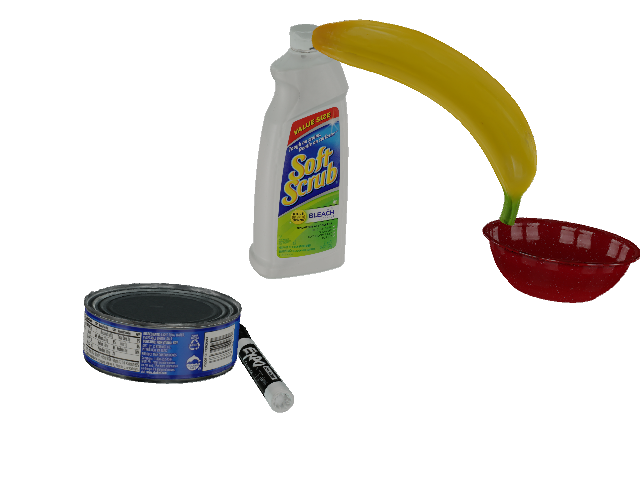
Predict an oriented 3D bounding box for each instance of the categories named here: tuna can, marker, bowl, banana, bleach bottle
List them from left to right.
[{"bbox_3d":[-0.087,0.050,0.587,0.086,0.034,0.086,5,11,-1],"label":"tuna can"},{"bbox_3d":[-0.050,0.096,0.829,0.020,0.020,0.121,0,21,-23],"label":"marker"},{"bbox_3d":[-0.023,-0.089,1.065,0.102,0.251,0.068,-8,28,-16],"label":"bleach bottle"},{"bbox_3d":[0.085,-0.097,0.740,0.198,0.070,0.037,43,10,-3],"label":"banana"},{"bbox_3d":[0.246,0.024,1.109,0.162,0.055,0.162,5,17,-2],"label":"bowl"}]
